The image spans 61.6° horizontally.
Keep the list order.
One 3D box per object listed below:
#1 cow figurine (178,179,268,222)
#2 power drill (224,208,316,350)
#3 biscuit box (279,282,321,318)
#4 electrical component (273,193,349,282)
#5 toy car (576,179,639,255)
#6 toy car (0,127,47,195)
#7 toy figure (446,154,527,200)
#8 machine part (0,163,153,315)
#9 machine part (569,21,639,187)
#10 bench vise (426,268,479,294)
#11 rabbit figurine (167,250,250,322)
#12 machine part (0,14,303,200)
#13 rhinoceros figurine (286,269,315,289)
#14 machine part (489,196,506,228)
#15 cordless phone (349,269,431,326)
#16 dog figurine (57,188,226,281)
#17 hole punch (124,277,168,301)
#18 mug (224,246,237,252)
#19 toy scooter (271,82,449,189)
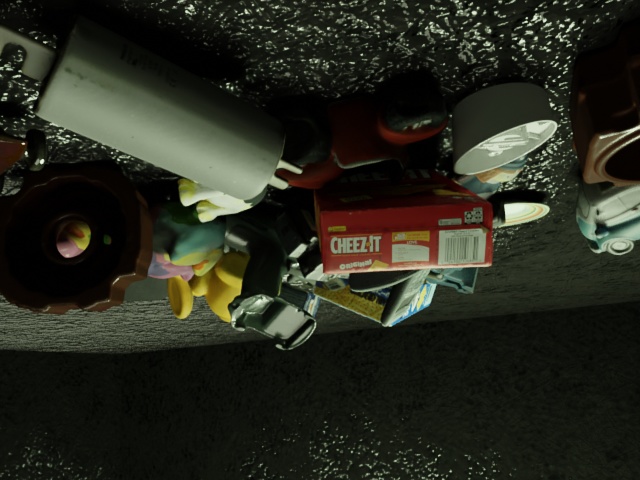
[{"bbox_3d":[-0.102,-0.073,0.564,0.098,0.068,0.167,-10,168,-1],"label":"cow figurine"},{"bbox_3d":[-0.050,0.045,0.752,0.232,0.207,0.086,28,128,-25],"label":"power drill"},{"bbox_3d":[-0.098,0.115,1.146,0.203,0.062,0.059,16,176,33],"label":"biscuit box"},{"bbox_3d":[-0.002,-0.002,0.750,0.134,0.115,0.058,14,129,-49],"label":"electrical component"},{"bbox_3d":[0.400,-0.058,0.701,0.103,0.109,0.161,25,144,-26],"label":"toy car"},{"bbox_3d":[-0.333,-0.078,0.512,0.089,0.053,0.202,4,168,-44],"label":"toy car"},{"bbox_3d":[0.199,-0.083,0.635,0.064,0.058,0.154,-46,180,-22],"label":"toy figure"},{"bbox_3d":[-0.274,0.000,0.604,0.179,0.179,0.056,-4,168,0],"label":"machine part"},{"bbox_3d":[0.336,-0.120,0.474,0.202,0.087,0.201,-8,165,20],"label":"machine part"},{"bbox_3d":[0.147,0.014,0.885,0.241,0.128,0.223,15,177,8],"label":"bench vise"},{"bbox_3d":[-0.182,0.043,0.846,0.173,0.122,0.162,31,126,0],"label":"rabbit figurine"},{"bbox_3d":[-0.115,-0.094,0.407,0.243,0.079,0.079,23,152,-33],"label":"machine part"},{"bbox_3d":[-0.025,0.054,1.049,0.112,0.073,0.190,-9,164,13],"label":"rhinoceros figurine"},{"bbox_3d":[0.207,-0.029,0.705,0.084,0.039,0.139,-30,179,22],"label":"machine part"},{"bbox_3d":[0.096,0.064,0.744,0.146,0.089,0.184,-24,143,-39],"label":"cordless phone"},{"bbox_3d":[-0.249,-0.013,0.683,0.219,0.108,0.191,8,162,-30],"label":"dog figurine"},{"bbox_3d":[-0.311,0.034,0.913,0.142,0.092,0.115,4,134,-18],"label":"hole punch"},{"bbox_3d":[-0.186,0.035,0.933,0.107,0.081,0.109,-3,156,13],"label":"mug"},{"bbox_3d":[0.035,-0.090,0.532,0.184,0.075,0.135,-12,165,12],"label":"toy scooter"}]
